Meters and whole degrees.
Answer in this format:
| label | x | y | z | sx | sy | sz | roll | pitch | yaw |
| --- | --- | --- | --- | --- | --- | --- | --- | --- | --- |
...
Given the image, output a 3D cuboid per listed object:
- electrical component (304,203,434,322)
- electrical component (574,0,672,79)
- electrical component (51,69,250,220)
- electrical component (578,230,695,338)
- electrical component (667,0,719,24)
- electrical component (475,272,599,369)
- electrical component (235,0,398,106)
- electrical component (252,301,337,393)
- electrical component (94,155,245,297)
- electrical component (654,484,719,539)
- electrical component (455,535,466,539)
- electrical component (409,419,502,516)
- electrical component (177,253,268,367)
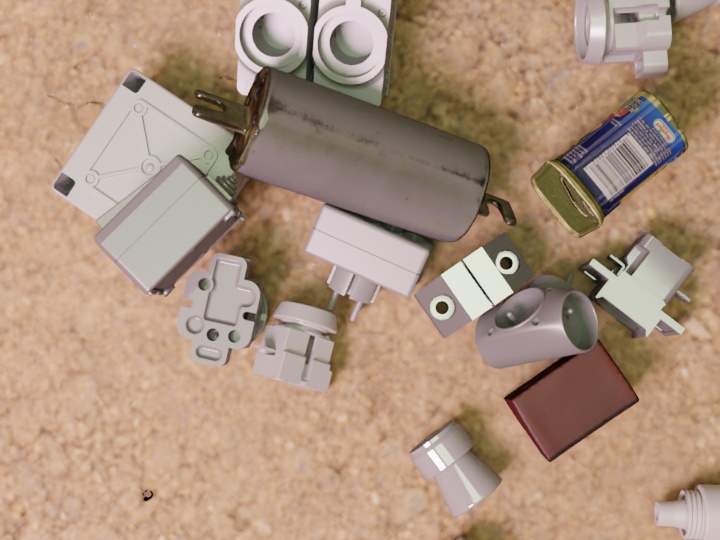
| label | x | y | z | sx | sy | sz | roll | pitch | yaw |
| --- | --- | --- | --- | --- | --- | --- | --- | --- | --- |
| electrical component | 0.000 | 0.000 | 0.782 | 0.083 | 0.047 | 0.075 | 24 | 102 | 3 |
| electrical component | 0.189 | -0.178 | 0.780 | 0.057 | 0.058 | 0.078 | -3 | 87 | -1 |
| electrical component | -0.148 | -0.071 | 0.786 | 0.109 | 0.056 | 0.108 | 34 | 88 | 4 |
| electrical component | 0.203 | 0.010 | 0.776 | 0.081 | 0.042 | 0.063 | 38 | 85 | 3 |
| electrical component | 0.254 | -0.210 | 0.788 | 0.065 | 0.044 | 0.044 | -15 | 86 | -3 |
| electrical component | 0.131 | 0.030 | 0.766 | 0.044 | 0.077 | 0.079 | 50 | 49 | -21 |
| electrical component | -0.026 | -0.213 | 0.749 | 0.105 | 0.060 | 0.186 | 7 | 112 | 5 |
| electrical component | -0.044 | 0.054 | 0.777 | 0.066 | 0.048 | 0.055 | 21 | 79 | -35 |
| electrical component | -0.124 | -0.036 | 0.723 | 0.096 | 0.061 | 0.061 | -45 | 88 | -1 |
| electrical component | 0.242 | 0.174 | 0.764 | 0.062 | 0.043 | 0.043 | 1 | 87 | 3 |
| electrical component | 0.067 | 0.244 | 0.766 | 0.077 | 0.043 | 0.079 | -39 | 86 | 0 |
| electrical component | 0.068 | 0.141 | 0.772 | 0.045 | 0.045 | 0.055 | -37 | 86 | 0 |
| electrical component | -0.098 | 0.029 | 0.778 | 0.058 | 0.057 | 0.078 | 12 | 87 | 3 |
